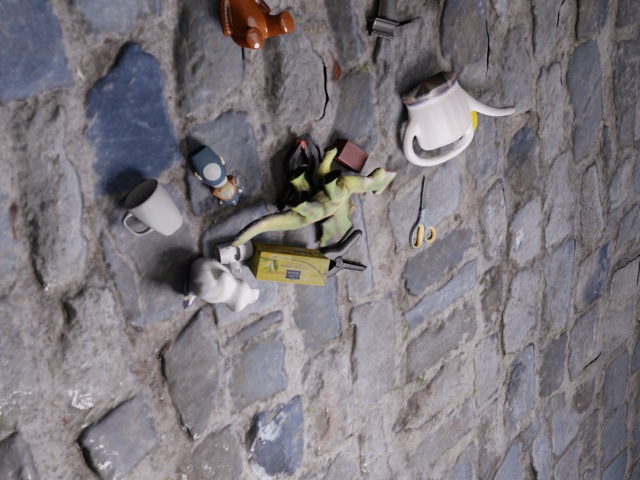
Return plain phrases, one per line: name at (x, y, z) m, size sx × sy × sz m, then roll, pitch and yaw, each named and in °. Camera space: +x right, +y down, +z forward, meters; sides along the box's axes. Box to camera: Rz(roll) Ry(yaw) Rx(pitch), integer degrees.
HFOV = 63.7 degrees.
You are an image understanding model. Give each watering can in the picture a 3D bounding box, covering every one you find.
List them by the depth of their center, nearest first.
watering can at (0.351, -0.340, 1.352) m, size 0.349 × 0.220 × 0.105 m, roll -32°, pitch 27°, yaw -10°

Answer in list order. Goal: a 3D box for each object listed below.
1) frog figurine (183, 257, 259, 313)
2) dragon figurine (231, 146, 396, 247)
frog figurine at (-0.212, 0.097, 1.121) m, size 0.159 × 0.136 × 0.124 m, roll -1°, pitch 76°, yaw -11°
dragon figurine at (0.004, -0.061, 1.210) m, size 0.411 × 0.238 × 0.124 m, roll -38°, pitch 46°, yaw -5°
